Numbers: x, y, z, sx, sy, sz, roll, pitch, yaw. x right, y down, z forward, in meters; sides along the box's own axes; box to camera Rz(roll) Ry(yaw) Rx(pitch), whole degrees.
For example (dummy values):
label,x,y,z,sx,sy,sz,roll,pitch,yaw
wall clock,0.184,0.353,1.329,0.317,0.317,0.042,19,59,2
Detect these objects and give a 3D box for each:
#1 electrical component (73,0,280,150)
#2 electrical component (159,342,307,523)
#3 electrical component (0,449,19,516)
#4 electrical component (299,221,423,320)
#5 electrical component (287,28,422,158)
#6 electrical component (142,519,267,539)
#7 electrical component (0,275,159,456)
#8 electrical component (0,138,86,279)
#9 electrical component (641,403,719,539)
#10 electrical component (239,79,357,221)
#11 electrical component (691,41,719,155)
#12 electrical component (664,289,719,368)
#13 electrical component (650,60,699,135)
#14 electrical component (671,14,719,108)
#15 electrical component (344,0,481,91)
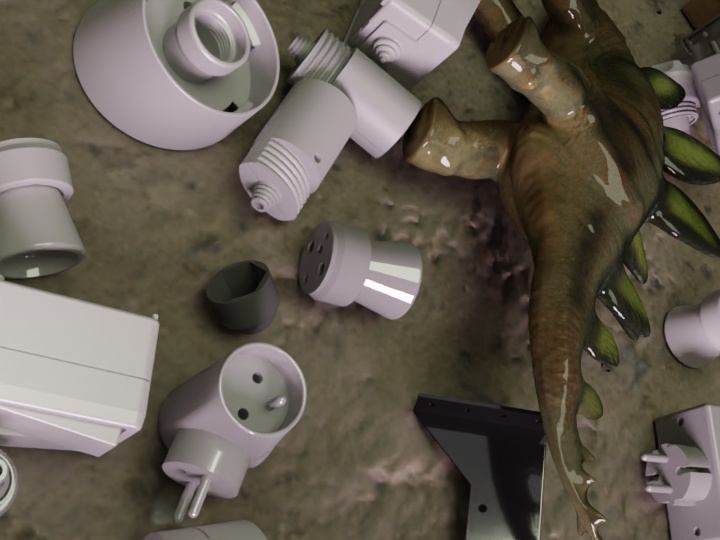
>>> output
label,x,y,z,sx,sy,sz,roll,pitch,yaw
electrical component,-0.095,-0.117,0.584,0.099,0.064,0.099,20,61,-40
electrical component,-0.066,0.080,0.499,0.044,0.077,0.079,31,58,-18
electrical component,-0.159,0.088,0.447,0.035,0.061,0.035,12,65,-28
electrical component,0.000,0.000,0.593,0.055,0.045,0.045,15,63,-26
electrical component,-0.008,-0.108,0.633,0.081,0.043,0.043,38,55,-13
electrical component,-0.069,0.142,0.487,0.047,0.055,0.055,-4,73,-37
electrical component,-0.146,0.046,0.472,0.096,0.062,0.061,17,63,-26
electrical component,-0.156,-0.029,0.507,0.045,0.045,0.055,-5,73,-33
electrical component,0.204,0.127,0.667,0.076,0.047,0.083,10,66,-29
electrical component,-0.038,-0.063,0.596,0.043,0.043,0.081,38,55,-13
electrical component,0.259,-0.127,0.749,0.083,0.047,0.075,51,23,-51
electrical component,0.240,0.037,0.721,0.045,0.055,0.045,12,65,-28
electrical component,0.227,-0.117,0.784,0.043,0.043,0.062,-2,73,-33
electrical component,0.293,-0.165,0.796,0.063,0.121,0.078,-17,80,-34
electrical component,0.035,-0.159,0.669,0.061,0.062,0.096,31,57,-18
